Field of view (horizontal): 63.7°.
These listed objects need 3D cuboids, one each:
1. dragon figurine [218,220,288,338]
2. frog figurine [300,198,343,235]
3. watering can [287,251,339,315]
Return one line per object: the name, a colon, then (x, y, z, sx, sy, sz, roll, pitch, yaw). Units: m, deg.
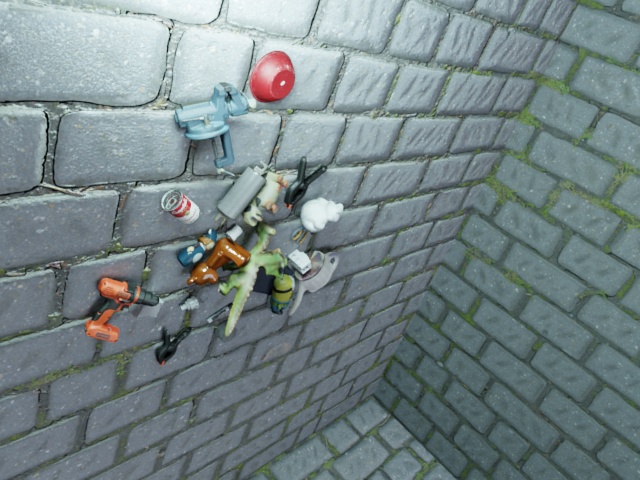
dragon figurine: (-0.219, 0.118, 1.772, 0.240, 0.419, 0.120, -22, 144, 29)
frog figurine: (0.006, -0.099, 1.967, 0.121, 0.158, 0.140, 42, 51, -31)
watering can: (-0.046, 0.175, 2.250, 0.349, 0.105, 0.220, -48, 149, -8)
